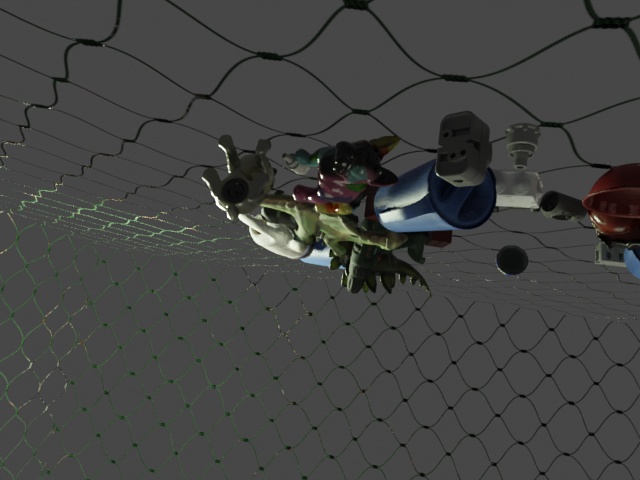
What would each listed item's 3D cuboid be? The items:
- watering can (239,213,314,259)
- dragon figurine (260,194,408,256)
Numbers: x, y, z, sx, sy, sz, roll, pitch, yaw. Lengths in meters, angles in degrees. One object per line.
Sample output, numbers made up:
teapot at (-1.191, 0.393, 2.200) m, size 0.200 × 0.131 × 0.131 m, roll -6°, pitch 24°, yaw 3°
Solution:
watering can at (-0.101, -0.002, 1.517) m, size 0.351 × 0.104 × 0.222 m, roll 28°, pitch 180°, yaw 45°
dragon figurine at (0.003, -0.058, 1.149) m, size 0.409 × 0.123 × 0.241 m, roll 20°, pitch 170°, yaw -15°
